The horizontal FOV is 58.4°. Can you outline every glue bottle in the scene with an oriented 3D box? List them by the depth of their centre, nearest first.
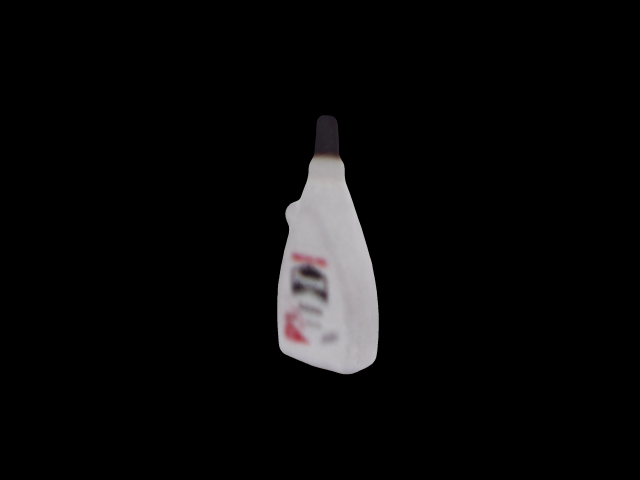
[{"bbox_3d":[0.004,0.001,0.400,0.077,0.173,0.037,7,11,39],"label":"glue bottle"}]
